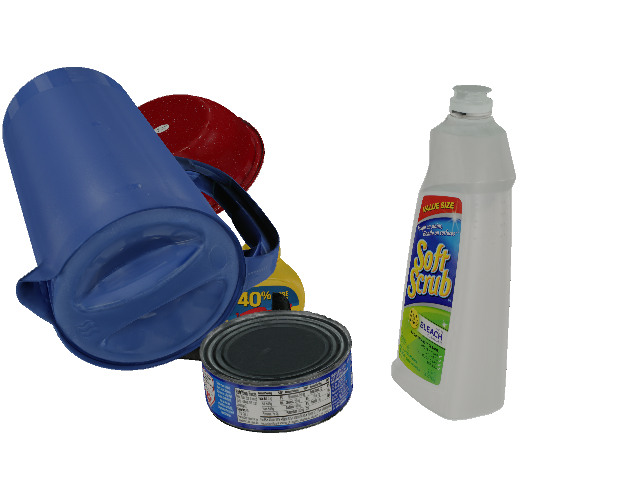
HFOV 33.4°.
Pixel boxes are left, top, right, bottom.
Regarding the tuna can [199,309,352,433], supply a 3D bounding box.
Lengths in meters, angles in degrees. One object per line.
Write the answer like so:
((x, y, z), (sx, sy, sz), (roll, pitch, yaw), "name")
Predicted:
((-0.024, 0.073, 0.603), (0.086, 0.034, 0.086), (-3, 23, 1), "tuna can")

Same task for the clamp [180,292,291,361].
((-0.039, 0.093, 0.964), (0.210, 0.036, 0.164), (13, 23, 42), "clamp")

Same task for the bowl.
((-0.135, -0.083, 0.966), (0.162, 0.162, 0.055), (0, -43, 19), "bowl")

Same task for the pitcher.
((-0.147, -0.030, 0.785), (0.149, 0.145, 0.243), (42, 8, -43), "pitcher")

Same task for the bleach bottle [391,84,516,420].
((0.104, 0.006, 0.820), (0.068, 0.251, 0.103), (-9, 21, -24), "bleach bottle")

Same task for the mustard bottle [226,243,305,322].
((-0.065, 0.077, 1.153), (0.096, 0.192, 0.058), (-3, 21, -13), "mustard bottle")
